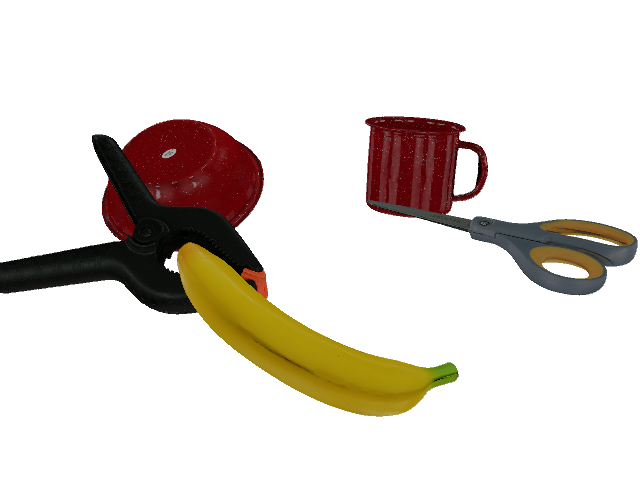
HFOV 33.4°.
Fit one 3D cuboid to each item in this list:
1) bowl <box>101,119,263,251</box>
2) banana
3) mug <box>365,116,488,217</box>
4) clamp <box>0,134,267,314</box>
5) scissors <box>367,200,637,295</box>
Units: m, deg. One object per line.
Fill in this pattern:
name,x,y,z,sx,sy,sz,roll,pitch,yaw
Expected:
bowl,-0.138,-0.065,1.017,0.162,0.162,0.055,0,-42,13
banana,-0.016,0.061,0.659,0.198,0.037,0.069,26,24,12
mug,0.097,-0.067,0.990,0.117,0.081,0.093,7,14,12
clamp,-0.133,-0.005,0.831,0.210,0.164,0.036,14,-34,13
scissors,0.122,0.002,0.764,0.202,0.016,0.096,6,30,14
